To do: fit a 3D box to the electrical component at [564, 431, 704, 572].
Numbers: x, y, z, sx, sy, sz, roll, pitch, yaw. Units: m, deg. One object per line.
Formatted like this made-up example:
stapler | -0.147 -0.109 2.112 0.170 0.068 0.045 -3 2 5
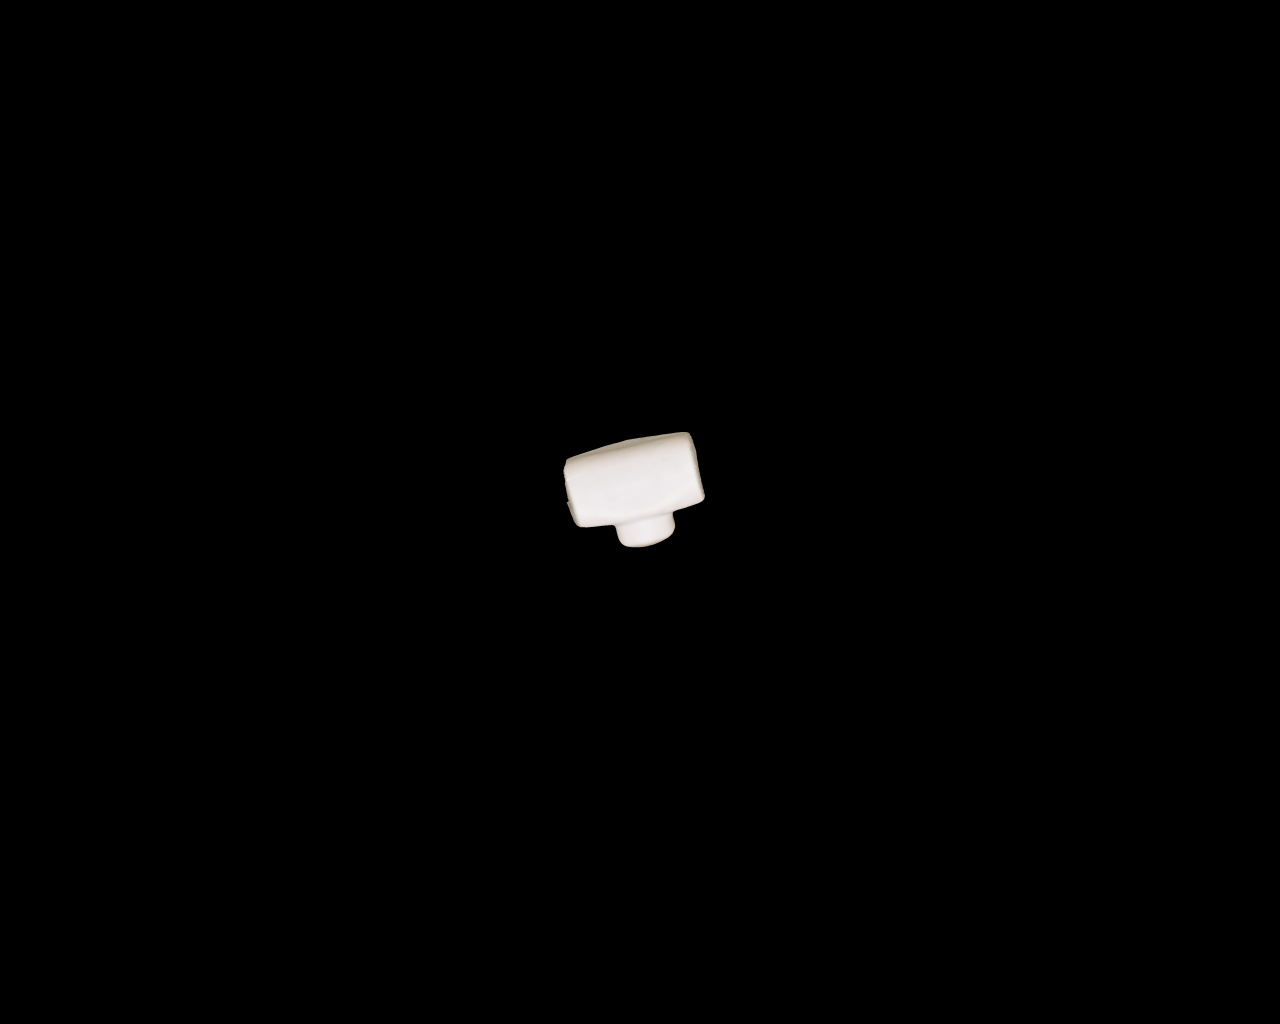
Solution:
electrical component | 0.001 -0.003 0.650 0.077 0.079 0.044 -13 16 4
